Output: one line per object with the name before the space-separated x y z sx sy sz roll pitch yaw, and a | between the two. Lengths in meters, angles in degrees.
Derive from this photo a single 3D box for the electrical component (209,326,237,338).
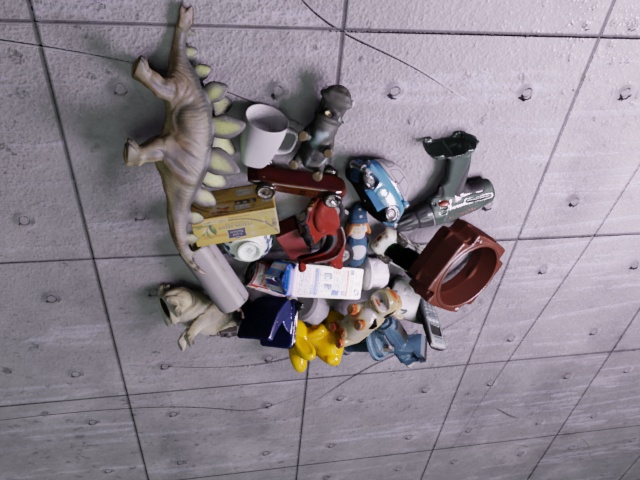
electrical component | -0.225 0.211 1.319 0.094 0.063 0.021 -3 135 -11

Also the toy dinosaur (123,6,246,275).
toy dinosaur | -0.240 -0.158 0.944 0.198 0.105 0.470 4 111 -20

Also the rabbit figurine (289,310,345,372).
rabbit figurine | -0.029 0.253 1.360 0.173 0.162 0.121 24 135 -8

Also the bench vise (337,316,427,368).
bench vise | 0.155 0.273 1.424 0.241 0.129 0.223 -10 149 26

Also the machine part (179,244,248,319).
machine part | -0.229 0.075 1.171 0.079 0.079 0.243 -26 116 10

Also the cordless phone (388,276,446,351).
cordless phone | 0.234 0.187 1.321 0.146 0.184 0.088 21 127 -27

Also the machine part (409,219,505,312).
machine part | 0.323 0.064 1.258 0.201 0.087 0.201 22 109 -42

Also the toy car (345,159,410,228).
toy car | 0.130 -0.112 1.113 0.103 0.109 0.161 -38 119 -9

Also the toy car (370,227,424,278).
toy car | 0.198 0.033 1.259 0.201 0.056 0.073 28 113 -42

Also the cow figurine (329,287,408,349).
cow figurine | 0.121 0.181 1.281 0.127 0.085 0.195 -5 147 -38

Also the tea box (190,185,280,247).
tea box | -0.173 -0.052 1.089 0.170 0.098 0.068 -9 130 -2

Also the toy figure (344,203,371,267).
toy figure | 0.084 -0.010 1.208 0.064 0.058 0.154 -27 137 -33

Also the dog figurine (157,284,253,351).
dog figurine | -0.264 0.149 1.261 0.190 0.121 0.172 -28 97 -33

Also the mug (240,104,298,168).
mug | -0.102 -0.187 1.010 0.109 0.081 0.107 4 141 -25

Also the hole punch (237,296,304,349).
hole punch | -0.117 0.182 1.216 0.142 0.115 0.092 -6 161 41

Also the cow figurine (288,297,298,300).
cow figurine | -0.116 0.200 1.314 0.068 0.098 0.167 22 121 -35

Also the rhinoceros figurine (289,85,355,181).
rhinoceros figurine | 0.007 -0.199 1.001 0.073 0.112 0.190 28 137 1

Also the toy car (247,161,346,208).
toy car | -0.046 -0.111 1.071 0.202 0.089 0.053 5 142 -16

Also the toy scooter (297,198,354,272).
toy scooter | -0.002 -0.003 1.137 0.135 0.075 0.183 -29 117 -26

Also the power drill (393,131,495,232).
power drill | 0.259 -0.117 1.141 0.232 0.086 0.207 -14 127 -3
